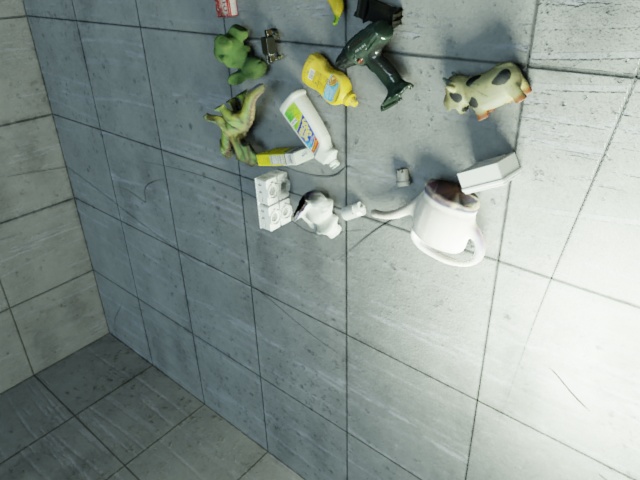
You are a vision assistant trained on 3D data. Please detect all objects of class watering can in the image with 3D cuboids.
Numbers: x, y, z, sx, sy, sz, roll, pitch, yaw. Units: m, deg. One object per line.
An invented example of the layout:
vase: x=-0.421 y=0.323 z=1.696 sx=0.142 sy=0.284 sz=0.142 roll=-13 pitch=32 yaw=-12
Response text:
watering can: x=0.290 y=-0.066 z=1.379 sx=0.351 sy=0.105 sz=0.219 roll=32 pitch=129 yaw=28

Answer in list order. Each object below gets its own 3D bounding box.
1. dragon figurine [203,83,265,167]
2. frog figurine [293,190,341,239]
dragon figurine: x=-0.256 y=-0.368 z=1.744 sx=0.409 sy=0.124 sz=0.240 roll=-3 pitch=118 yaw=53
frog figurine: x=0.005 y=-0.084 z=1.670 sx=0.159 sy=0.126 sz=0.134 roll=24 pitch=128 yaw=-14
